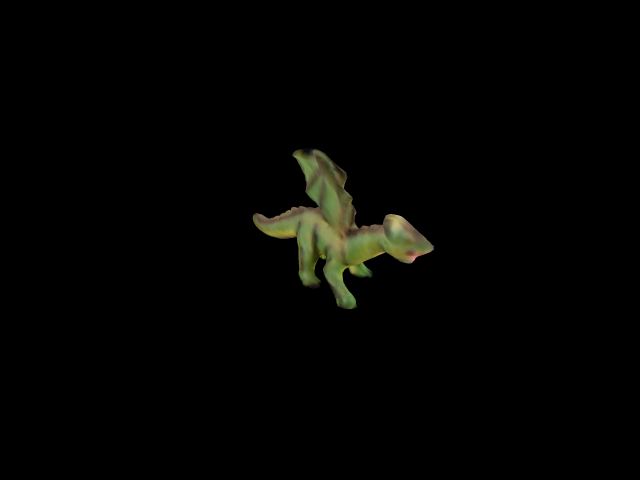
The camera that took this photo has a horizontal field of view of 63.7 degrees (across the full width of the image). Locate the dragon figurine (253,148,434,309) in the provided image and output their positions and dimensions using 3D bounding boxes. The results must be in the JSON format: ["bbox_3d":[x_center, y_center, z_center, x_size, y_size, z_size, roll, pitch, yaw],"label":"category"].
[{"bbox_3d":[0.003,-0.043,0.850,0.414,0.237,0.124,29,43,35],"label":"dragon figurine"}]
